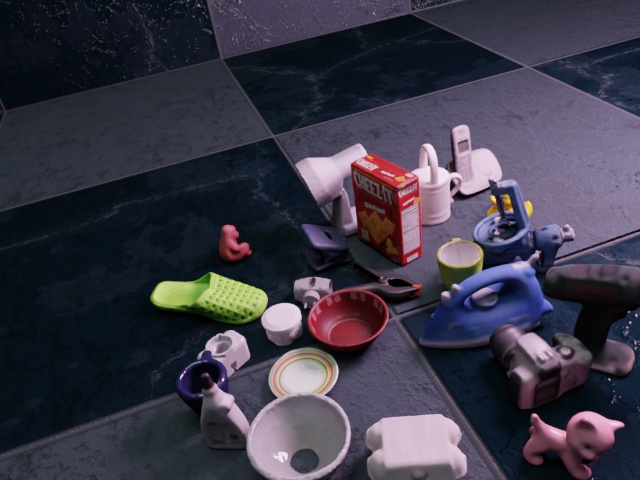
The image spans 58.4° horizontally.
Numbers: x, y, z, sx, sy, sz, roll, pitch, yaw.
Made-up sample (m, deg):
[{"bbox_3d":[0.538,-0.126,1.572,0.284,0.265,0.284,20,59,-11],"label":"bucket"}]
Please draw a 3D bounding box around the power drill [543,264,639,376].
[{"bbox_3d":[0.492,0.126,0.960,0.228,0.209,0.076,13,41,28],"label":"power drill"}]

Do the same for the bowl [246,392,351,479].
[{"bbox_3d":[-0.030,0.331,0.914,0.167,0.075,0.167,-6,35,5],"label":"bowl"}]

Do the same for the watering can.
[{"bbox_3d":[0.259,-0.138,1.395,0.173,0.194,0.100,-24,38,-19],"label":"watering can"}]

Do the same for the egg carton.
[{"bbox_3d":[0.146,0.328,0.882,0.150,0.069,0.107,-6,35,5],"label":"egg carton"}]

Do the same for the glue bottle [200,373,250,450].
[{"bbox_3d":[-0.166,0.278,0.936,0.078,0.173,0.037,-2,36,11],"label":"glue bottle"}]

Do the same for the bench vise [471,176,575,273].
[{"bbox_3d":[0.417,-0.043,1.202,0.207,0.220,0.121,-8,35,3],"label":"bench vise"}]

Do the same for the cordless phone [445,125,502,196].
[{"bbox_3d":[0.396,-0.218,1.482,0.148,0.185,0.093,-25,38,-20],"label":"cordless phone"}]

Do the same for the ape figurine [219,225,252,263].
[{"bbox_3d":[-0.216,0.004,1.398,0.076,0.092,0.077,-26,38,-21],"label":"ape figurine"}]

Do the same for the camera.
[{"bbox_3d":[0.368,0.196,0.986,0.143,0.101,0.136,-19,36,-12],"label":"camera"}]

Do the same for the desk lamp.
[{"bbox_3d":[0.053,-0.123,1.406,0.203,0.214,0.117,-17,36,-10],"label":"desk lamp"}]

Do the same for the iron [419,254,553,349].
[{"bbox_3d":[0.304,0.113,1.081,0.258,0.142,0.118,-16,36,-9],"label":"iron"}]

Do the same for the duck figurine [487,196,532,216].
[{"bbox_3d":[0.455,-0.087,1.371,0.104,0.086,0.077,-4,36,8],"label":"duck figurine"}]

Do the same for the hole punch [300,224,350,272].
[{"bbox_3d":[0.012,0.005,1.344,0.101,0.091,0.108,-18,36,-12],"label":"hole punch"}]

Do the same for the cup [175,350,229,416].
[{"bbox_3d":[-0.201,0.266,1.028,0.091,0.095,0.117,-8,35,3],"label":"cup"}]

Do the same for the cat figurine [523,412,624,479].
[{"bbox_3d":[0.371,0.288,0.843,0.127,0.118,0.067,9,40,25],"label":"cat figurine"}]
